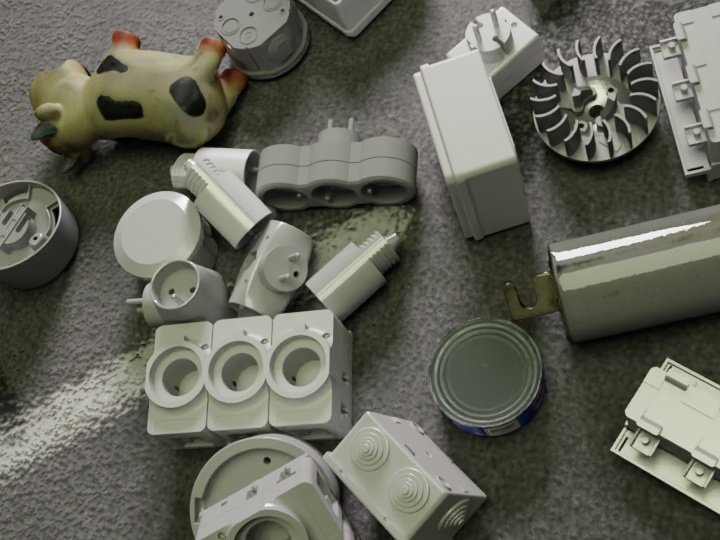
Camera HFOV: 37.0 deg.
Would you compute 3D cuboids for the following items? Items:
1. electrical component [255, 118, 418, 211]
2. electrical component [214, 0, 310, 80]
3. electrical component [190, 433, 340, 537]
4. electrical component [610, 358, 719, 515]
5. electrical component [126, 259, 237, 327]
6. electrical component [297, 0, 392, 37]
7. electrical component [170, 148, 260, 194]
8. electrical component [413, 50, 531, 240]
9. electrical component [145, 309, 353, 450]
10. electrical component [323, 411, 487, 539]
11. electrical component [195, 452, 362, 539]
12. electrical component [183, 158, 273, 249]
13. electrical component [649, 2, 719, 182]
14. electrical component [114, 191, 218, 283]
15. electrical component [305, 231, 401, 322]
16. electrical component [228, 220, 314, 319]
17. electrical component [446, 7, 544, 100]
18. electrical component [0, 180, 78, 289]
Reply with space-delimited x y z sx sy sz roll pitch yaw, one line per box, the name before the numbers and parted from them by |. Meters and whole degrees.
electrical component | -0.019 -0.096 0.909 0.138 0.052 0.073 -2 67 17
electrical component | -0.090 -0.220 0.987 0.080 0.051 0.080 -7 66 15
electrical component | -0.065 0.172 0.795 0.108 0.060 0.108 0 90 6
electrical component | 0.243 0.117 0.727 0.121 0.063 0.078 29 79 26
electrical component | -0.152 0.027 0.884 0.079 0.077 0.044 -5 66 16
electrical component | -0.013 -0.287 0.989 0.108 0.056 0.109 -46 62 -6
electrical component | -0.129 -0.086 0.945 0.081 0.043 0.043 5 69 20
electrical component | 0.089 -0.096 0.844 0.056 0.108 0.108 -18 63 7
electrical component | -0.086 0.087 0.845 0.150 0.061 0.089 -6 66 15
electrical component | 0.034 0.147 0.761 0.100 0.100 0.048 43 98 28
electrical component | -0.035 0.216 0.728 0.089 0.061 0.150 -30 100 3
electrical component | -0.116 -0.061 0.897 0.043 0.043 0.081 -44 86 -4
electrical component | 0.276 -0.139 0.829 0.079 0.063 0.121 -13 64 12
electrical component | -0.166 -0.023 0.925 0.080 0.051 0.080 -7 65 15
electrical component | 0.000 0.000 0.866 0.081 0.043 0.043 -42 62 -3
electrical component | -0.066 0.001 0.872 0.043 0.079 0.077 29 74 -17
electrical component | 0.110 -0.187 0.894 0.066 0.076 0.047 -41 62 -3
electrical component | -0.307 -0.033 0.966 0.099 0.064 0.099 -7 66 15
